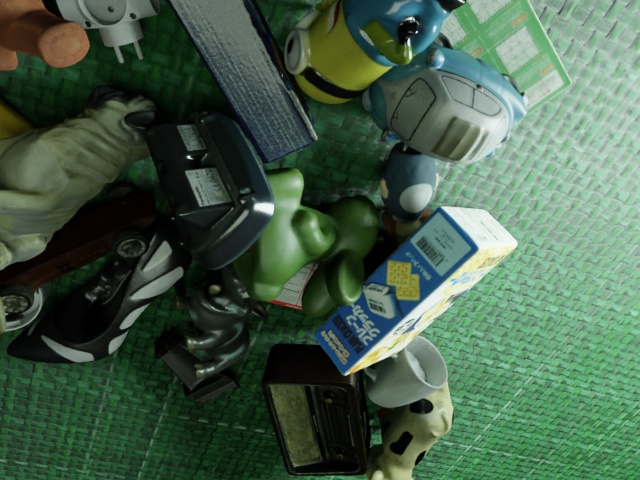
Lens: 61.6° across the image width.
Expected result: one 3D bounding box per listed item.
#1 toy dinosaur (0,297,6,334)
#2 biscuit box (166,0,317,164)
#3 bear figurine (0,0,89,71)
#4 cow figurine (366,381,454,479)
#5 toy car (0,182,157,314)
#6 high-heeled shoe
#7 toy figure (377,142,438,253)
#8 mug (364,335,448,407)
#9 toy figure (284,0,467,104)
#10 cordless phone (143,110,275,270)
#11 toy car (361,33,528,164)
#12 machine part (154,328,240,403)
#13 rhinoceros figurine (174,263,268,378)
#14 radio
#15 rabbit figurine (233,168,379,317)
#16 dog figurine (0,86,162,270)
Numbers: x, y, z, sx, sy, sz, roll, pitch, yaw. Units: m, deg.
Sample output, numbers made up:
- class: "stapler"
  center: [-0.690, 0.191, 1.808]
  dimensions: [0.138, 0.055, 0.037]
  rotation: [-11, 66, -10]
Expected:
- class: "toy dinosaur"
  center: [-0.478, -0.074, 0.462]
  dimensions: [0.471, 0.105, 0.198]
  rotation: [29, 100, -10]
- class: "biscuit box"
  center: [-0.072, -0.174, 0.503]
  dimensions: [0.063, 0.059, 0.202]
  rotation: [-22, 125, 11]
- class: "bear figurine"
  center: [-0.304, -0.169, 0.400]
  dimensions: [0.196, 0.132, 0.120]
  rotation: [-36, 132, -36]
- class: "cow figurine"
  center: [0.133, 0.308, 0.820]
  dimensions: [0.085, 0.127, 0.194]
  rotation: [23, 117, -17]
- class: "toy car"
  center: [-0.266, 0.008, 0.582]
  dimensions: [0.202, 0.089, 0.053]
  rotation: [-25, 140, 0]
- class: "high-heeled shoe"
  center: [-0.264, 0.064, 0.622]
  dimensions: [0.249, 0.086, 0.145]
  rotation: [-22, 145, -11]
- class: "toy figure"
  center: [0.099, -0.038, 0.619]
  dimensions: [0.064, 0.058, 0.154]
  rotation: [9, 128, 14]
- class: "mug"
  center: [0.107, 0.193, 0.766]
  dimensions: [0.109, 0.081, 0.107]
  rotation: [23, 129, -27]
- class: "toy figure"
  center: [0.043, -0.177, 0.463]
  dimensions: [0.180, 0.082, 0.089]
  rotation: [-15, 119, 43]
- class: "cordless phone"
  center: [-0.112, -0.020, 0.539]
  dimensions: [0.089, 0.147, 0.184]
  rotation: [-16, 149, -22]
- class: "toy car"
  center: [0.121, -0.121, 0.521]
  dimensions: [0.162, 0.103, 0.109]
  rotation: [23, 132, -11]
- class: "machine part"
  center: [-0.178, 0.180, 0.753]
  dimensions: [0.084, 0.039, 0.138]
  rotation: [-21, 126, 16]
- class: "rhinoceros figurine"
  center: [-0.116, 0.093, 0.657]
  dimensions: [0.112, 0.073, 0.190]
  rotation: [-9, 139, -20]
- class: "radio"
  center: [0.002, 0.254, 0.789]
  dimensions: [0.131, 0.073, 0.229]
  rotation: [-2, 127, 10]
- class: "rabbit figurine"
  center: [-0.001, -0.002, 0.580]
  dimensions: [0.170, 0.159, 0.121]
  rotation: [-7, 166, -29]
- class: "dog figurine"
  center: [-0.250, -0.058, 0.534]
  dimensions: [0.190, 0.121, 0.172]
  rotation: [-24, 170, -32]
